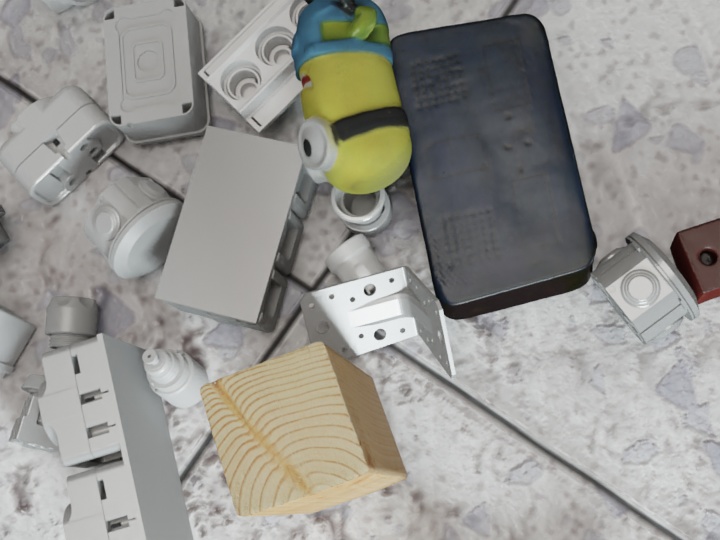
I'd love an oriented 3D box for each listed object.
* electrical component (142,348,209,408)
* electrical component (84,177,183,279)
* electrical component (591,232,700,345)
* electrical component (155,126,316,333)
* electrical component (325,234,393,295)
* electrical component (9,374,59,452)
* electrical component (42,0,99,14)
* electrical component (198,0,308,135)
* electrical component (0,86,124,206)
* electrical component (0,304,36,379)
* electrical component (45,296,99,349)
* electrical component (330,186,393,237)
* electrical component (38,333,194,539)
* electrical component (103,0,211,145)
[{"bbox_3d":[-0.154,0.084,0.874,0.040,0.078,0.040,-7,63,15],"label":"electrical component"},{"bbox_3d":[-0.187,-0.036,0.903,0.051,0.080,0.080,42,87,21],"label":"electrical component"},{"bbox_3d":[0.217,0.015,0.822,0.051,0.080,0.080,-38,74,6],"label":"electrical component"},{"bbox_3d":[-0.099,-0.032,0.895,0.089,0.061,0.150,13,80,12],"label":"electrical component"},{"bbox_3d":[0.000,0.000,0.883,0.040,0.040,0.046,-37,80,0],"label":"electrical component"},{"bbox_3d":[-0.263,0.119,0.894,0.048,0.066,0.055,20,71,-21],"label":"electrical component"},{"bbox_3d":[-0.221,-0.313,0.955,0.186,0.105,0.060,-31,75,2],"label":"electrical component"},{"bbox_3d":[-0.066,-0.180,0.921,0.121,0.063,0.079,-45,75,-2],"label":"electrical component"},{"bbox_3d":[-0.265,-0.112,0.945,0.095,0.053,0.059,-44,75,-2],"label":"electrical component"},{"bbox_3d":[-0.346,0.037,0.898,0.109,0.108,0.056,26,81,14],"label":"electrical component"},{"bbox_3d":[-0.245,0.054,0.911,0.043,0.043,0.062,0,79,10],"label":"electrical component"},{"bbox_3d":[0.002,-0.054,0.886,0.045,0.055,0.045,-2,77,9],"label":"electrical component"},{"bbox_3d":[-0.191,0.154,0.847,0.060,0.105,0.186,-17,75,6],"label":"electrical component"},{"bbox_3d":[-0.176,-0.172,0.941,0.078,0.057,0.113,-9,76,8],"label":"electrical component"}]
